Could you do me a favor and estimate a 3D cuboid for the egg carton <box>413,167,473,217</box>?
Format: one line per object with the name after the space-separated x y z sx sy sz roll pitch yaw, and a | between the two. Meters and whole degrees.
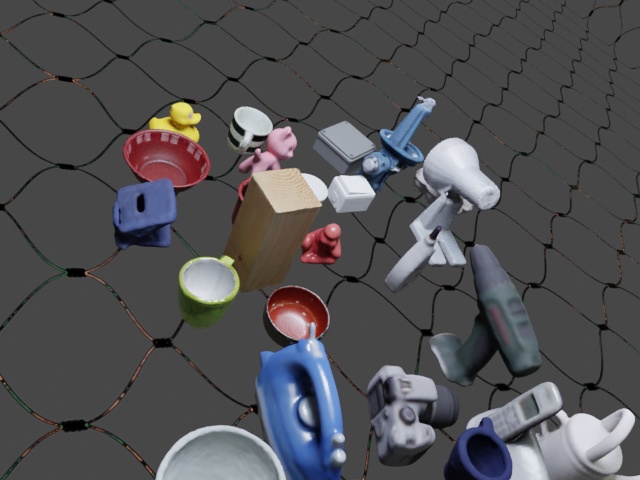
0.299 -0.119 1.381 0.107 0.069 0.150 -18 60 -39 | egg carton

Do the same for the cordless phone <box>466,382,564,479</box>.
0.319 0.316 0.892 0.094 0.185 0.147 7 47 -22 | cordless phone

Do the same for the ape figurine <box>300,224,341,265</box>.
0.010 0.004 1.093 0.077 0.092 0.076 37 43 9 | ape figurine

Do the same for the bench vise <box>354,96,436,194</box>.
0.183 -0.210 1.295 0.121 0.219 0.208 30 42 1 | bench vise

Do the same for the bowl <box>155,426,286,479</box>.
-0.130 0.327 0.722 0.168 0.074 0.167 15 44 -15 | bowl

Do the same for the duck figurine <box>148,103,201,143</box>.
-0.293 -0.242 1.169 0.105 0.086 0.077 2 49 -26 | duck figurine

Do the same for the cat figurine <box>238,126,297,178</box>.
-0.099 -0.187 1.197 0.067 0.117 0.128 43 44 15 | cat figurine

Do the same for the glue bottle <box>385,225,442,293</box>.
0.189 0.032 1.102 0.078 0.173 0.037 -23 63 -41 | glue bottle

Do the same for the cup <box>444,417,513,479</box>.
0.236 0.340 0.891 0.091 0.095 0.118 27 42 -2 | cup

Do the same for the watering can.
0.443 0.340 0.928 0.173 0.194 0.101 31 42 2 | watering can

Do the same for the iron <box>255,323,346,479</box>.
-0.005 0.251 0.812 0.119 0.141 0.258 1 49 -27 | iron

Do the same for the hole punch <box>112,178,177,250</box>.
-0.299 -0.047 0.976 0.101 0.091 0.108 3 48 -26 | hole punch

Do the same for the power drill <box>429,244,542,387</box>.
0.282 0.154 1.010 0.076 0.208 0.229 -4 52 -31 | power drill

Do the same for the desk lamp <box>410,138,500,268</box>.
0.288 -0.082 1.234 0.118 0.213 0.203 0 50 -28 | desk lamp

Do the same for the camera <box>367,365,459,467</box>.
0.158 0.273 0.909 0.137 0.100 0.143 10 46 -19 | camera
